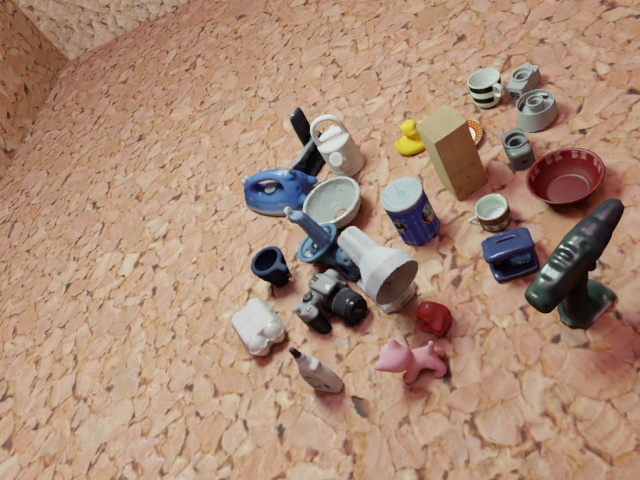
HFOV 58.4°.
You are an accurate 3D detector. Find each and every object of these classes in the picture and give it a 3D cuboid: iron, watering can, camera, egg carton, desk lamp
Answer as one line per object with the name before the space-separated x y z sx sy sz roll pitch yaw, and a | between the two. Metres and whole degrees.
iron | -0.144 -0.152 1.655 0.257 0.142 0.119 -4 52 30
watering can | 0.046 -0.265 1.592 0.101 0.195 0.172 -37 43 0
camera | 0.029 0.146 1.321 0.136 0.101 0.143 25 70 43
egg carton | -0.151 0.211 1.403 0.107 0.070 0.149 -42 43 -6
desk lamp | 0.129 0.070 1.239 0.118 0.214 0.202 -43 43 -6

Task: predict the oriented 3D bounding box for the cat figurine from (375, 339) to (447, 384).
cat figurine | 0.176 0.232 1.141 0.127 0.118 0.067 -20 46 17

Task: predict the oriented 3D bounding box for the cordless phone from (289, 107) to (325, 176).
cordless phone | -0.060 -0.287 1.684 0.093 0.186 0.148 10 60 38

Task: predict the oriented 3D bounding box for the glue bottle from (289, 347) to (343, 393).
glue bottle | -0.018 0.267 1.195 0.077 0.174 0.037 2 56 34

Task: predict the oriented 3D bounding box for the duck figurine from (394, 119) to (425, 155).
duck figurine | 0.246 -0.287 1.562 0.104 0.086 0.077 -27 44 11

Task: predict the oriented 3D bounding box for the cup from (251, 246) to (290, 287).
cup | -0.108 0.079 1.469 0.117 0.095 0.092 16 64 40

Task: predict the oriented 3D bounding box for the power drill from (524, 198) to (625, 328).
power drill | 0.470 0.060 1.033 0.230 0.209 0.075 -44 44 -7

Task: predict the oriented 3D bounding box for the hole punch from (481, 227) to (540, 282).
hole punch | 0.393 0.019 1.203 0.108 0.091 0.101 -21 46 17

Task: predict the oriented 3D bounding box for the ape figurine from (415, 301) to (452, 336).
ape figurine | 0.231 0.156 1.190 0.076 0.092 0.077 -28 44 9

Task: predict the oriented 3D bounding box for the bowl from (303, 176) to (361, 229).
bowl | 0.043 -0.085 1.528 0.167 0.075 0.167 -17 47 20

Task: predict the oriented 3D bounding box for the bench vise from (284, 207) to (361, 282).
bench vise | 0.016 -0.005 1.370 0.206 0.220 0.121 -2 54 32
